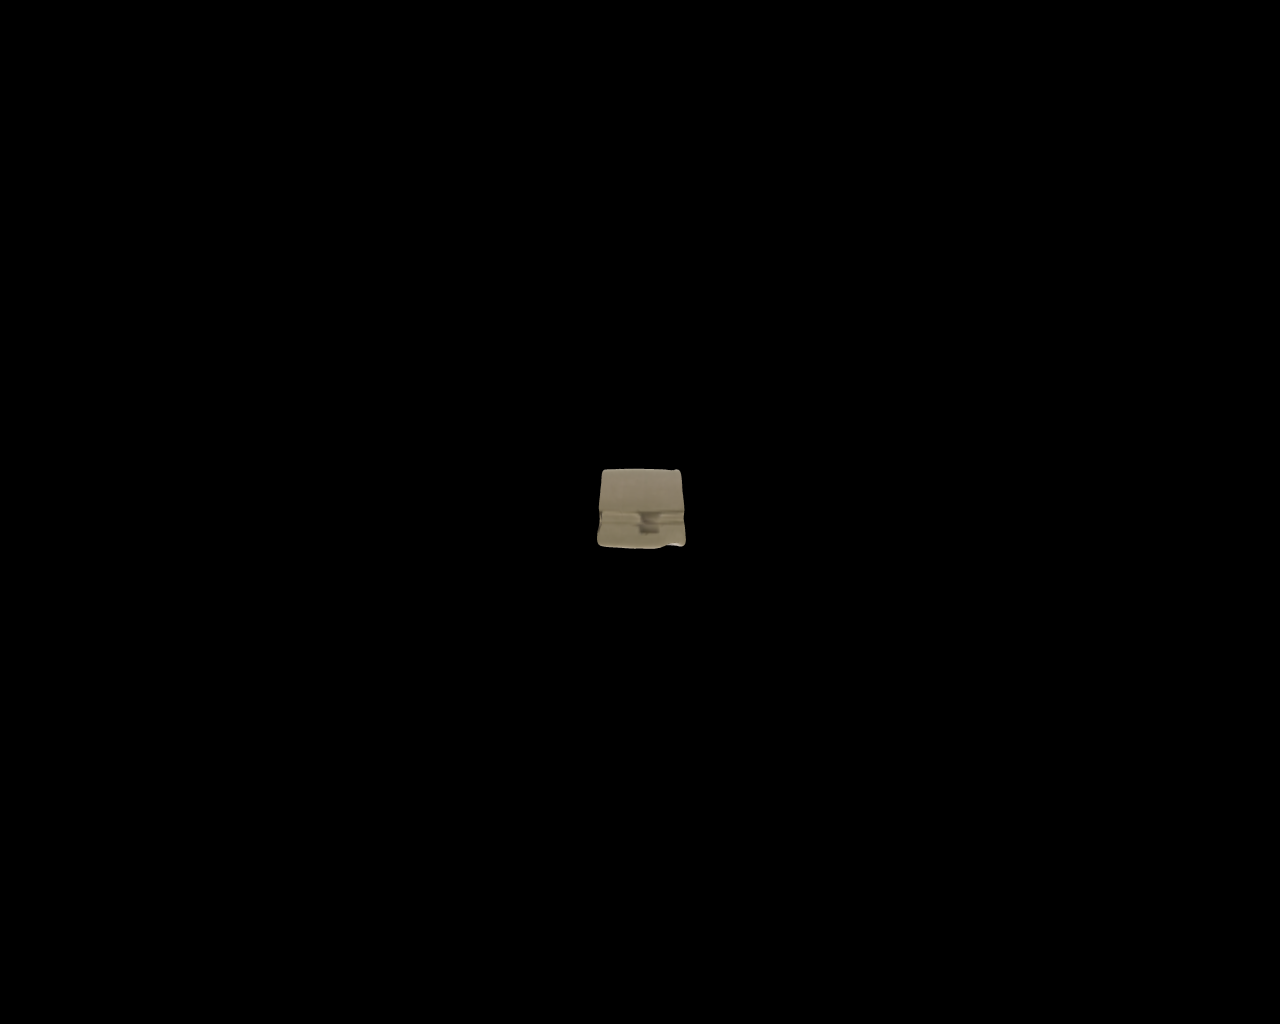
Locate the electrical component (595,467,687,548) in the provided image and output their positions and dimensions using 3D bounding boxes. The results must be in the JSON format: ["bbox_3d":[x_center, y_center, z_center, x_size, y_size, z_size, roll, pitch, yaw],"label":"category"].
[{"bbox_3d":[0.001,-0.003,0.650,0.055,0.047,0.055,0,0,0],"label":"electrical component"}]
